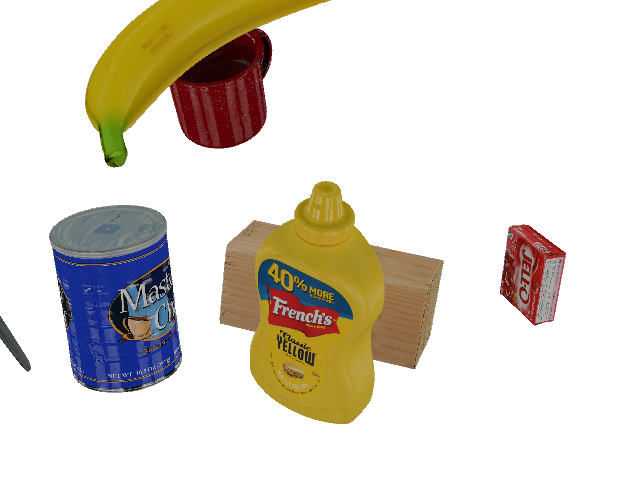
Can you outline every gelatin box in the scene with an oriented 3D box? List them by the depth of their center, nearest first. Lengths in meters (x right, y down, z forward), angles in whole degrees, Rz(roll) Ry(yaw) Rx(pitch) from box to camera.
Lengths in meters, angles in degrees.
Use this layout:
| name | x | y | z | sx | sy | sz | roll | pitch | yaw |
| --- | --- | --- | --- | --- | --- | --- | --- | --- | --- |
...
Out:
| name | x | y | z | sx | sy | sz | roll | pitch | yaw |
| --- | --- | --- | --- | --- | --- | --- | --- | --- | --- |
| gelatin box | 0.233 | 0.037 | 1.182 | 0.030 | 0.089 | 0.073 | -9 | 30 | -21 |

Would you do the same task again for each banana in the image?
| name | x | y | z | sx | sy | sz | roll | pitch | yaw |
| --- | --- | --- | --- | --- | --- | --- | --- | --- | --- |
| banana | -0.052 | -0.108 | 0.550 | 0.070 | 0.197 | 0.037 | 40 | -24 | 20 |

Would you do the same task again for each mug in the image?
| name | x | y | z | sx | sy | sz | roll | pitch | yaw |
| --- | --- | --- | --- | --- | --- | --- | --- | --- | --- |
| mug | -0.085 | -0.145 | 0.962 | 0.093 | 0.081 | 0.117 | 26 | 56 | 27 |

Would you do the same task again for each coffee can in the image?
| name | x | y | z | sx | sy | sz | roll | pitch | yaw |
| --- | --- | --- | --- | --- | --- | --- | --- | --- | --- |
| coffee can | -0.184 | 0.051 | 0.968 | 0.103 | 0.140 | 0.103 | -3 | 24 | 1 |

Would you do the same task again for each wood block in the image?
| name | x | y | z | sx | sy | sz | roll | pitch | yaw |
| --- | --- | --- | --- | --- | --- | --- | --- | --- | --- |
| wood block | 0.011 | 0.053 | 1.090 | 0.206 | 0.091 | 0.090 | 12 | 22 | 13 |

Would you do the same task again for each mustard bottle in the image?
| name | x | y | z | sx | sy | sz | roll | pitch | yaw |
| --- | --- | --- | --- | --- | --- | --- | --- | --- | --- |
| mustard bottle | -0.002 | 0.040 | 0.760 | 0.096 | 0.192 | 0.058 | 26 | 42 | 24 |

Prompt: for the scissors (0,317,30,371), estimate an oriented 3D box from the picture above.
| name | x | y | z | sx | sy | sz | roll | pitch | yaw |
| --- | --- | --- | --- | --- | --- | --- | --- | --- | --- |
| scissors | -0.345 | 0.034 | 1.075 | 0.016 | 0.201 | 0.096 | -26 | 27 | 22 |
